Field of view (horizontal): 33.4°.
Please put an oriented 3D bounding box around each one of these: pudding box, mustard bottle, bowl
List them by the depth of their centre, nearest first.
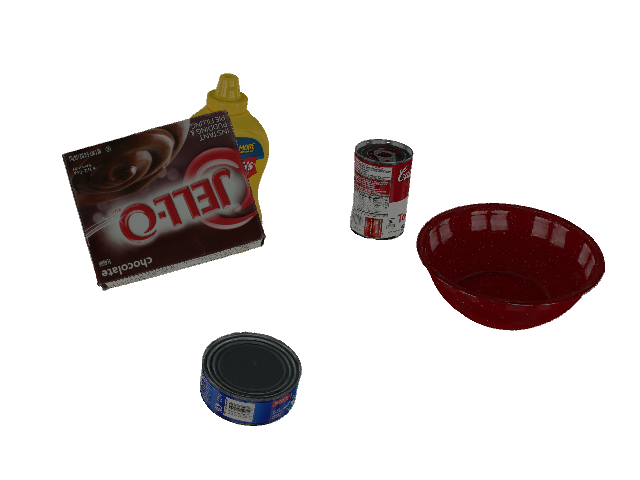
[{"bbox_3d":[-0.101,-0.025,0.696,0.113,0.090,0.039,-17,-10,-6],"label":"pudding box"},{"bbox_3d":[0.162,0.030,0.933,0.162,0.055,0.162,2,33,-1],"label":"bowl"},{"bbox_3d":[-0.101,-0.078,1.095,0.096,0.192,0.058,-5,30,-22],"label":"mustard bottle"}]

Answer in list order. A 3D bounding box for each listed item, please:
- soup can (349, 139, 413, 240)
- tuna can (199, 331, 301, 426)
[{"bbox_3d":[0.070,-0.059,1.257,0.068,0.102,0.068,3,28,-2],"label":"soup can"},{"bbox_3d":[-0.061,0.119,0.919,0.086,0.034,0.086,7,34,-5],"label":"tuna can"}]
